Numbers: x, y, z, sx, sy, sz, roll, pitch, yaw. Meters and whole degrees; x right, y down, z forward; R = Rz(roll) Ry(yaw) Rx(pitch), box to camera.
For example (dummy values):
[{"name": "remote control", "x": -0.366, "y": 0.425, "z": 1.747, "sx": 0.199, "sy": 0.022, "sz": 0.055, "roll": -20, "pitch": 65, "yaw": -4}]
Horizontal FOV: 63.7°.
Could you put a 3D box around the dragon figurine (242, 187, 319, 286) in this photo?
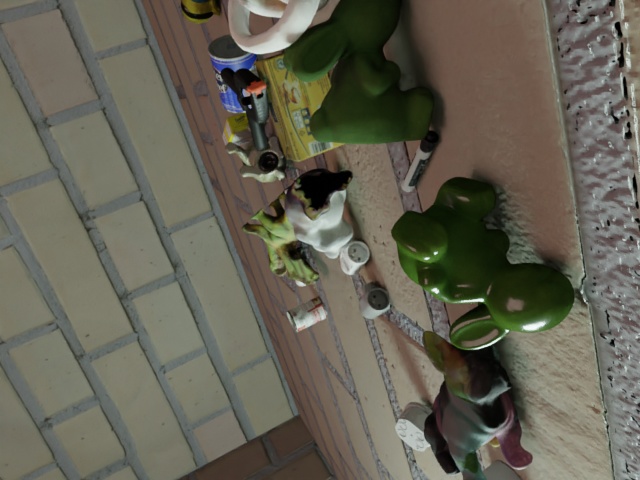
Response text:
[{"name": "dragon figurine", "x": -0.069, "y": 0.002, "z": 1.325, "sx": 0.124, "sy": 0.242, "sz": 0.405, "roll": -34, "pitch": 2, "yaw": -28}]

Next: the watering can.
[{"name": "watering can", "x": -0.012, "y": -0.308, "z": 0.526, "sx": 0.104, "sy": 0.223, "sz": 0.350, "roll": 9, "pitch": 6, "yaw": -33}]

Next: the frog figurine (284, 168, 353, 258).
[{"name": "frog figurine", "x": 0.003, "y": -0.047, "z": 0.941, "sx": 0.123, "sy": 0.140, "sz": 0.156, "roll": 12, "pitch": -32, "yaw": 14}]
